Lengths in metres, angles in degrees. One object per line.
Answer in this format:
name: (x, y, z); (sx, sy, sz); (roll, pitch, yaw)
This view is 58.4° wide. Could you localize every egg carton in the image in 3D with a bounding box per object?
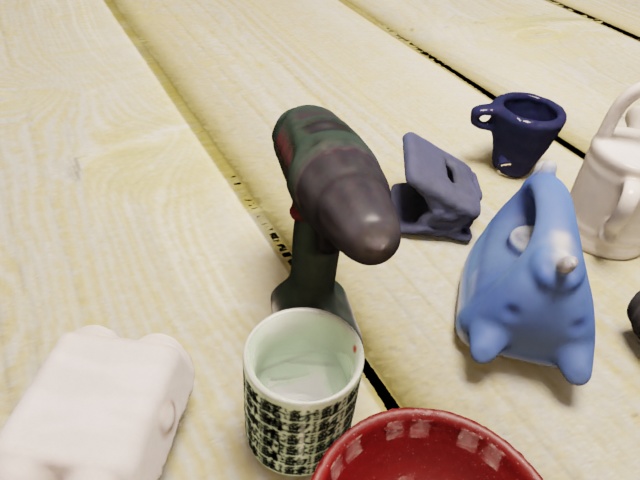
egg carton: (-0.152, 0.127, 0.397); (0.107, 0.069, 0.150); (7, 40, 2)

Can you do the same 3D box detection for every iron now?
iron: (0.202, 0.001, 0.538); (0.118, 0.141, 0.258); (12, 40, 7)

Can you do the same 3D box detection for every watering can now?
watering can: (0.338, -0.087, 0.619); (0.101, 0.194, 0.173); (6, 40, 0)

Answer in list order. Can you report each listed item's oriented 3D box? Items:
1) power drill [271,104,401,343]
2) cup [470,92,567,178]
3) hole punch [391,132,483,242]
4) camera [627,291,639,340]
power drill: (0.004, 0.002, 0.459); (0.076, 0.208, 0.229); (-5, 41, -13)
cup: (0.245, -0.131, 0.738); (0.118, 0.095, 0.091); (2, 40, -5)
hole punch: (0.134, -0.063, 0.646); (0.101, 0.091, 0.108); (6, 40, 0)
camera: (0.344, 0.088, 0.483); (0.143, 0.101, 0.136); (-5, 41, -13)
